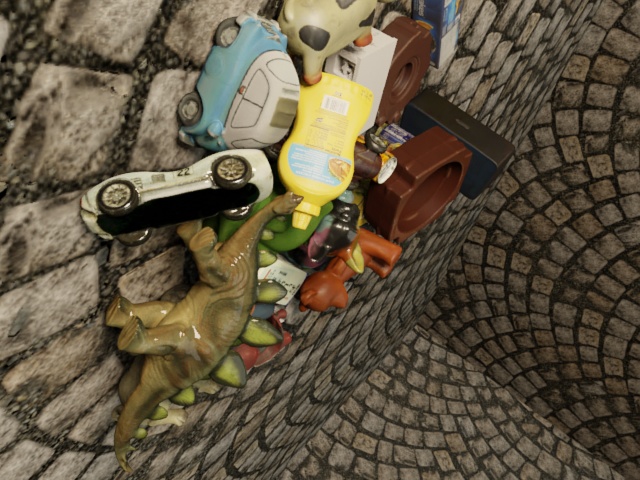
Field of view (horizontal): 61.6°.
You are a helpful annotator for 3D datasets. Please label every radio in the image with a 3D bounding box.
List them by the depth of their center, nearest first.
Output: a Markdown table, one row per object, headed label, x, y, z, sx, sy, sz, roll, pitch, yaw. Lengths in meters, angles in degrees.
| label | x | y | z | sx | sy | sz | roll | pitch | yaw |
| --- | --- | --- | --- | --- | --- | --- | --- | --- | --- |
| radio | 0.273 | -0.196 | 1.118 | 0.073 | 0.230 | 0.131 | -39 | 159 | -27 |

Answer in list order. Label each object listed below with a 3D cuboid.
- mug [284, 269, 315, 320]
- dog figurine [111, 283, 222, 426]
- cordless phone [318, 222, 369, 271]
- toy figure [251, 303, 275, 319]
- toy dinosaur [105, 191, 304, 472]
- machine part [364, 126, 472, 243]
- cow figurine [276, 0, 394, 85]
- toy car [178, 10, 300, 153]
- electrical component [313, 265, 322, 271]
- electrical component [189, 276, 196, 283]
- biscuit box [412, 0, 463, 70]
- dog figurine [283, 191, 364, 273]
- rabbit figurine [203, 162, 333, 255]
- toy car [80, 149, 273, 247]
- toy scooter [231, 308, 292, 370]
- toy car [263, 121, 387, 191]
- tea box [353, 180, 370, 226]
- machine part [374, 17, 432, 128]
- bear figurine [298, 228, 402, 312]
| label | x | y | z | sx | sy | sz | roll | pitch | yaw |
| --- | --- | --- | --- | --- | --- | --- | --- | --- | --- |
| mug | -0.046 | 0.121 | 1.124 | 0.107 | 0.081 | 0.109 | 107 | 4 | -60 |
| dog figurine | -0.236 | 0.165 | 0.782 | 0.172 | 0.121 | 0.190 | -41 | 143 | -40 |
| cordless phone | 0.063 | 0.002 | 1.219 | 0.146 | 0.089 | 0.184 | -62 | 170 | 20 |
| toy figure | -0.137 | 0.121 | 0.965 | 0.064 | 0.058 | 0.154 | -62 | 155 | 5 |
| toy dinosaur | -0.165 | 0.125 | 0.690 | 0.198 | 0.105 | 0.471 | 33 | 104 | -36 |
| machine part | 0.185 | -0.104 | 1.035 | 0.201 | 0.087 | 0.201 | -31 | 153 | -24 |
| cow figurine | 0.030 | -0.287 | 0.632 | 0.195 | 0.086 | 0.127 | -41 | 158 | -21 |
| toy car | -0.074 | -0.154 | 0.585 | 0.161 | 0.103 | 0.109 | -59 | 161 | 19 |
| electrical component | -0.002 | -0.003 | 1.063 | 0.115 | 0.058 | 0.134 | -50 | 161 | -4 |
| electrical component | -0.151 | 0.079 | 0.809 | 0.045 | 0.102 | 0.078 | -41 | 125 | -43 |
| biscuit box | 0.191 | -0.374 | 0.880 | 0.059 | 0.063 | 0.202 | -49 | 159 | -12 |
| dog figurine | 0.005 | 0.003 | 0.861 | 0.219 | 0.108 | 0.191 | -101 | -149 | -60 |
| rabbit figurine | -0.096 | -0.050 | 0.740 | 0.159 | 0.121 | 0.170 | -50 | 143 | 8 |
| toy car | -0.149 | -0.047 | 0.574 | 0.202 | 0.056 | 0.073 | -14 | 150 | -10 |
| toy scooter | -0.123 | 0.196 | 1.056 | 0.184 | 0.075 | 0.135 | -13 | 138 | -40 |
| toy car | 0.010 | -0.130 | 0.768 | 0.202 | 0.053 | 0.089 | 17 | 129 | -37 |
| tea box | 0.105 | -0.099 | 1.132 | 0.169 | 0.068 | 0.098 | -28 | 148 | -54 |
| machine part | 0.123 | -0.276 | 0.899 | 0.179 | 0.056 | 0.179 | -46 | 158 | -25 |
| bear figurine | 0.051 | 0.073 | 1.031 | 0.196 | 0.132 | 0.120 | -56 | 172 | -22 |
